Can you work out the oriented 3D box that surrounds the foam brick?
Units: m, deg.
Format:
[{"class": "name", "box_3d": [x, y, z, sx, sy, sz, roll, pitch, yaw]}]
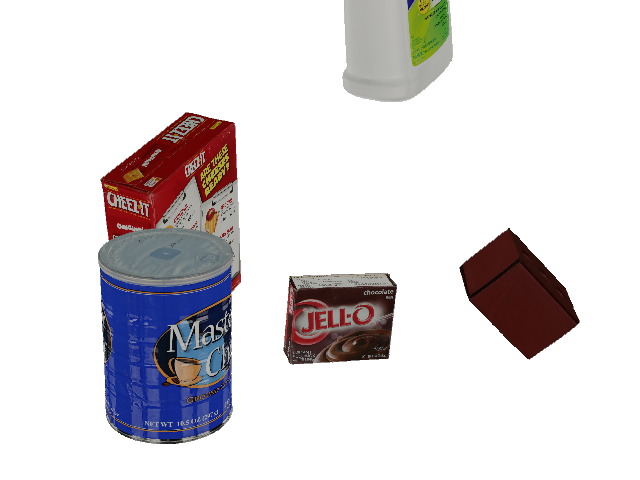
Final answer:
[{"class": "foam brick", "box_3d": [0.153, 0.042, 0.825, 0.051, 0.078, 0.053, -39, 22, 17]}]

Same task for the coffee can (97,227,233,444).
[{"class": "coffee can", "box_3d": [-0.120, 0.073, 0.840, 0.103, 0.140, 0.103, 2, 22, -1]}]

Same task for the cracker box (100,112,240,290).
[{"class": "cracker box", "box_3d": [-0.155, -0.006, 1.144, 0.072, 0.214, 0.164, 15, 37, 21]}]

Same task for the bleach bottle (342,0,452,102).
[{"class": "bleach bottle", "box_3d": [0.051, -0.238, 0.796, 0.068, 0.251, 0.102, 14, 39, 30]}]

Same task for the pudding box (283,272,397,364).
[{"class": "pudding box", "box_3d": [0.020, 0.082, 1.133, 0.113, 0.090, 0.039, -3, 27, -15]}]
